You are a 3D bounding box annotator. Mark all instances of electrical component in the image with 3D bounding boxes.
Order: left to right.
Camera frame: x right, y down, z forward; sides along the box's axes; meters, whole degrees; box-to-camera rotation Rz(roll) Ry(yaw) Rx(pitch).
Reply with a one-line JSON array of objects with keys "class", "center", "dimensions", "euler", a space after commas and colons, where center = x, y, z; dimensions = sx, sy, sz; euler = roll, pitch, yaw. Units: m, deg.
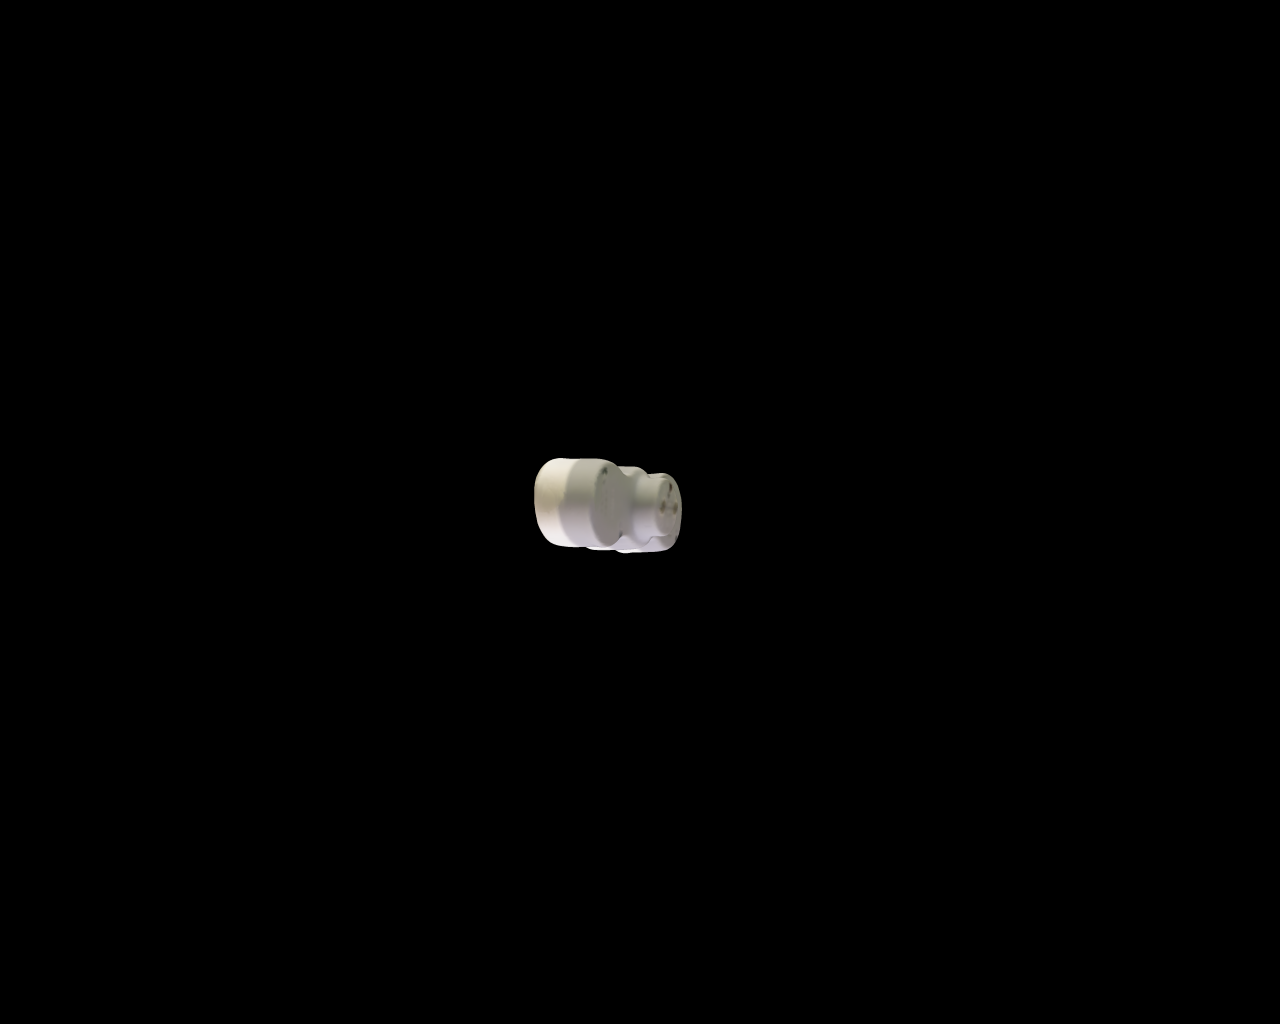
[{"class": "electrical component", "center": [0.001, -0.003, 0.650], "dimensions": [0.074, 0.052, 0.138], "euler": [-2, -5, 24]}]
